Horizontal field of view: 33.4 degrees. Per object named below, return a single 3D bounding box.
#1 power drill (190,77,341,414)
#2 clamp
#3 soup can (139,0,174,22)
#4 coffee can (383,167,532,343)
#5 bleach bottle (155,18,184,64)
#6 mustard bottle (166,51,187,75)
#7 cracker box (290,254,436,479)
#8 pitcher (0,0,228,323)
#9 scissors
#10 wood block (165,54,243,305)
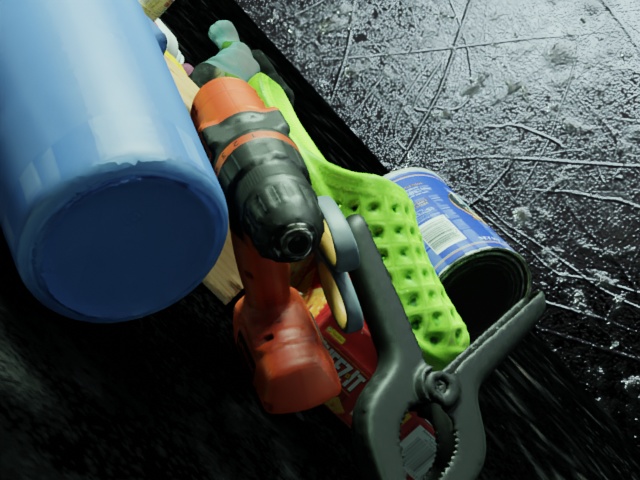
[{"bbox_3d":[-0.028,0.012,0.649,0.184,0.057,0.188,-117,-164,-55],"label":"power drill"},{"bbox_3d":[0.079,0.097,0.700,0.164,0.036,0.210,15,64,-21],"label":"clamp"},{"bbox_3d":[-0.206,-0.243,1.117,0.068,0.102,0.068,44,10,-10],"label":"soup can"},{"bbox_3d":[0.099,0.015,0.911,0.102,0.103,0.140,38,9,-39],"label":"coffee can"},{"bbox_3d":[-0.241,-0.268,1.206,0.103,0.068,0.250,48,6,37],"label":"bleach bottle"},{"bbox_3d":[-0.201,-0.180,1.007,0.096,0.058,0.191,48,10,23],"label":"mustard bottle"},{"bbox_3d":[0.036,0.086,0.861,0.164,0.072,0.214,43,9,-17],"label":"cracker box"},{"bbox_3d":[-0.148,-0.069,0.598,0.243,0.149,0.145,59,0,43],"label":"pitcher"},{"bbox_3d":[-0.004,-0.002,0.705,0.202,0.016,0.096,-136,-148,-72],"label":"scissors"},{"bbox_3d":[-0.107,-0.061,0.802,0.206,0.091,0.090,45,9,-4],"label":"wood block"}]
